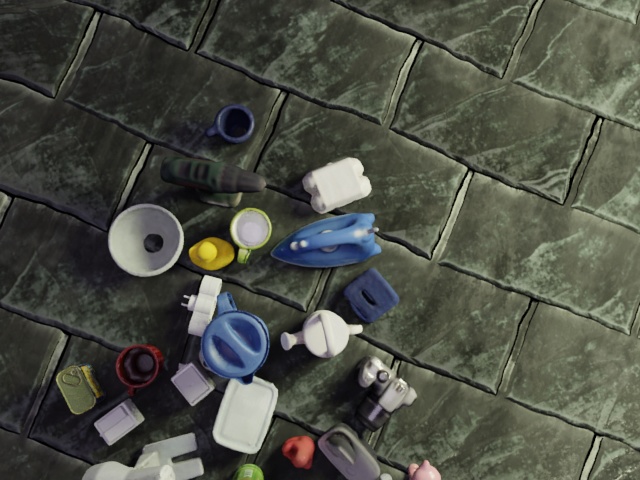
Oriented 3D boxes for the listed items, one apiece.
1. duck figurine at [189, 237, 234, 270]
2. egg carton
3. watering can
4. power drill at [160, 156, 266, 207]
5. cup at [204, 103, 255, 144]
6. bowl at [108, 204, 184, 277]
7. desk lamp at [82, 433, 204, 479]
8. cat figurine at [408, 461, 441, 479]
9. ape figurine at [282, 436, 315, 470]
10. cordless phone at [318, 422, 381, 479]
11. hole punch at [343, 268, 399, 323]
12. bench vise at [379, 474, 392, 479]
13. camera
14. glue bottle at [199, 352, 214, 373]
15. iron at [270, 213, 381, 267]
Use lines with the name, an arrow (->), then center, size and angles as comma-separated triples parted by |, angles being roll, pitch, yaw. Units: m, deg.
duck figurine -> -0.251, 0.029, 1.317 | 0.104, 0.086, 0.077 | -1, 84, -3
egg carton -> 0.039, -0.131, 1.356 | 0.150, 0.069, 0.107 | -23, 86, -5
watering can -> 0.005, 0.211, 1.259 | 0.173, 0.194, 0.101 | -31, 86, -5
power drill -> -0.228, -0.129, 1.272 | 0.229, 0.208, 0.076 | 10, 84, -2
cup -> -0.208, -0.257, 1.342 | 0.118, 0.095, 0.092 | -21, 86, -5
bowl -> -0.393, 0.003, 1.317 | 0.167, 0.074, 0.167 | 0, 84, -3
desk lamp -> -0.369, 0.497, 1.202 | 0.203, 0.213, 0.118 | -16, 85, -4
cat figurine -> 0.227, 0.554, 1.276 | 0.067, 0.117, 0.128 | 24, 84, 0
ape figurine -> -0.045, 0.482, 1.281 | 0.076, 0.092, 0.078 | -32, 87, -5
cordless phone -> 0.069, 0.478, 1.241 | 0.147, 0.185, 0.094 | 44, 84, 2
hole punch -> 0.117, 0.131, 1.324 | 0.101, 0.091, 0.108 | -40, 88, -6
bench vise -> 0.132, 0.620, 1.213 | 0.121, 0.219, 0.207 | -18, 86, -4
camera -> 0.130, 0.355, 1.298 | 0.143, 0.100, 0.137 | 39, 84, 1
glue bottle -> -0.234, 0.263, 1.251 | 0.078, 0.173, 0.037 | 40, 84, 2
iron -> 0.012, 0.005, 1.305 | 0.258, 0.141, 0.119 | -12, 85, -4
